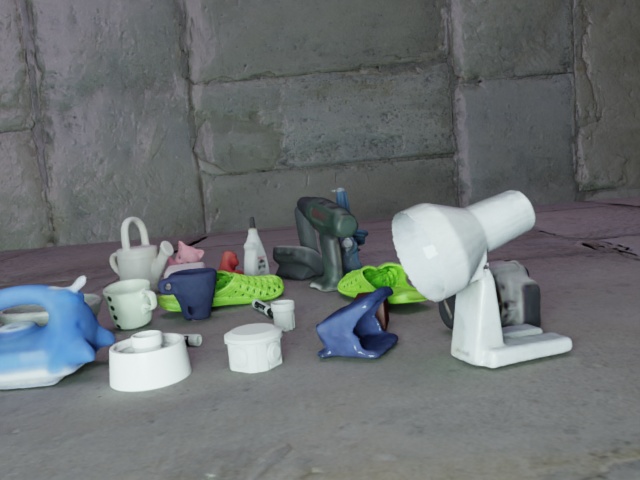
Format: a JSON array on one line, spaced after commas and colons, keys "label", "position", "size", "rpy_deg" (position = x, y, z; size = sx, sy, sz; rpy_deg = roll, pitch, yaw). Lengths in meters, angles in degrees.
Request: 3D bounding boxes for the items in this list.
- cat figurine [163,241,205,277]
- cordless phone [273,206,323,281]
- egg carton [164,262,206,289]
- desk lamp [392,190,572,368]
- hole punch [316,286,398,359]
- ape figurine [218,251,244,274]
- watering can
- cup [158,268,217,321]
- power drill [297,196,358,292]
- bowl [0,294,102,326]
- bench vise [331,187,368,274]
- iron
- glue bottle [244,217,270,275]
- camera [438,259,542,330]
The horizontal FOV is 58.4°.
[{"label": "cat figurine", "position": [-0.364, 0.059, 1.517], "size": [0.127, 0.118, 0.067], "rpy_deg": [0, 8, 36]}, {"label": "cordless phone", "position": [-0.058, 0.003, 1.471], "size": [0.147, 0.185, 0.094], "rpy_deg": [1, 9, 41]}, {"label": "egg carton", "position": [-0.316, 0.096, 1.361], "size": [0.107, 0.069, 0.150], "rpy_deg": [-6, 6, -11]}, {"label": "desk lamp", "position": [0.202, 0.047, 0.734], "size": [0.203, 0.213, 0.117], "rpy_deg": [-7, 7, -17]}, {"label": "hole punch", "position": [0.050, 0.114, 0.811], "size": [0.100, 0.091, 0.109], "rpy_deg": [-2, 7, 26]}, {"label": "ape figurine", "position": [-0.218, 0.072, 1.402], "size": [0.076, 0.092, 0.077], "rpy_deg": [-6, 6, -8]}, {"label": "watering can", "position": [-0.445, 0.038, 1.422], "size": [0.173, 0.194, 0.101], "rpy_deg": [-5, 6, -3]}, {"label": "cup", "position": [-0.248, 0.108, 1.087], "size": [0.118, 0.095, 0.091], "rpy_deg": [-11, 9, -44]}, {"label": "power drill", "position": [0.012, 0.005, 1.298], "size": [0.076, 0.208, 0.229], "rpy_deg": [-8, 7, -27]}, {"label": "bowl", "position": [-0.467, 0.146, 1.003], "size": [0.167, 0.075, 0.167], "rpy_deg": [-5, 6, 1]}, {"label": "bench vise", "position": [0.075, -0.026, 1.470], "size": [0.122, 0.220, 0.207], "rpy_deg": [-7, 7, -17]}, {"label": "iron", "position": [-0.441, 0.130, 0.821], "size": [0.258, 0.141, 0.118], "rpy_deg": [-5, 6, -1]}, {"label": "glue bottle", "position": [-0.153, 0.031, 1.347], "size": [0.037, 0.173, 0.078], "rpy_deg": [-3, 7, 21]}, {"label": "camera", "position": [0.246, 0.084, 0.883], "size": [0.137, 0.101, 0.143], "rpy_deg": [-7, 7, -19]}]
